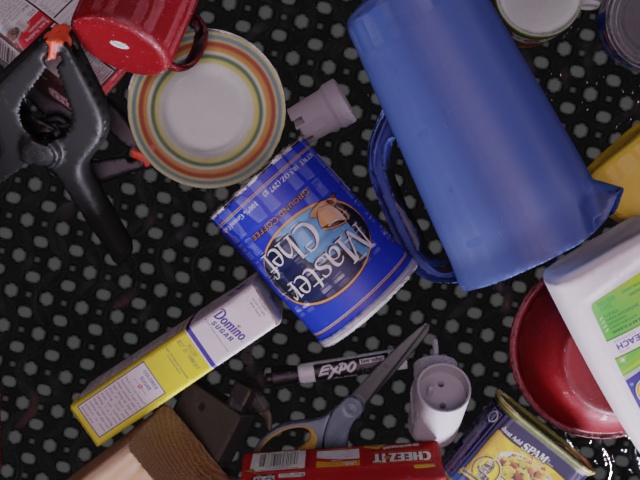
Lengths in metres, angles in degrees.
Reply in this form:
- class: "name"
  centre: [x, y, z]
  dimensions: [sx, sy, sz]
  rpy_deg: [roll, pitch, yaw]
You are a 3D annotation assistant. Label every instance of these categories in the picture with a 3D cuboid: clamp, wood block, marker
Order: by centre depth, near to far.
- class: "clamp"
  centre: [-0.208, -0.069, 0.841]
  dimensions: [0.164, 0.036, 0.210]
  rpy_deg: [18, 126, -13]
- class: "wood block"
  centre: [-0.183, 0.236, 0.863]
  dimensions: [0.206, 0.090, 0.090]
  rpy_deg: [-38, 93, 19]
- class: "clamp"
  centre: [-0.220, -0.102, 0.884]
  dimensions: [0.171, 0.039, 0.120]
  rpy_deg: [8, 102, -6]
- class: "marker"
  centre: [0.014, 0.109, 0.909]
  dimensions: [0.121, 0.020, 0.020]
  rpy_deg: [-9, 95, 2]

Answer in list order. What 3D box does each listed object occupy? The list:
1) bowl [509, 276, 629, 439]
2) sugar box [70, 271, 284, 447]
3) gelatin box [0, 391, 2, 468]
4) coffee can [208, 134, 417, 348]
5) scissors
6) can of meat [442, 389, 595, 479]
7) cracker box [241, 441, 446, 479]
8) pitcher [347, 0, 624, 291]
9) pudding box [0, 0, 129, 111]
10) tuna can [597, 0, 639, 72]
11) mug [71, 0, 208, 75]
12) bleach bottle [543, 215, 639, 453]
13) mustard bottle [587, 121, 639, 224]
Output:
- class: "bowl"
  centre: [0.242, 0.094, 0.886]
  dimensions: [0.162, 0.055, 0.162]
  rpy_deg: [0, 95, 1]
- class: "sugar box"
  centre: [-0.112, 0.094, 0.873]
  dimensions: [0.176, 0.093, 0.048]
  rpy_deg: [-32, 95, 4]
- class: "gelatin box"
  centre: [-0.319, 0.162, 0.913]
  dimensions: [0.089, 0.030, 0.073]
  rpy_deg: [2, 95, 1]
- class: "coffee can"
  centre: [-0.006, 0.001, 0.858]
  dimensions: [0.103, 0.103, 0.140]
  rpy_deg: [-42, 93, 4]
- class: "scissors"
  centre: [0.032, 0.161, 0.900]
  dimensions: [0.202, 0.016, 0.096]
  rpy_deg: [-33, 91, 12]
- class: "can of meat"
  centre: [0.163, 0.190, 0.895]
  dimensions: [0.102, 0.057, 0.084]
  rpy_deg: [38, 96, -2]
- class: "cracker box"
  centre: [0.025, 0.279, 0.880]
  dimensions: [0.164, 0.072, 0.214]
  rpy_deg: [-4, 106, 2]
- class: "pitcher"
  centre: [0.111, -0.087, 0.845]
  dimensions: [0.149, 0.145, 0.243]
  rpy_deg: [-27, 90, -9]
- class: "pudding box"
  centre: [-0.205, -0.166, 0.862]
  dimensions: [0.113, 0.039, 0.090]
  rpy_deg: [38, 64, -4]
- class: "tuna can"
  centre: [0.272, -0.180, 0.872]
  dimensions: [0.086, 0.034, 0.086]
  rpy_deg: [0, 95, 1]
- class: "mug"
  centre: [-0.133, -0.175, 0.826]
  dimensions: [0.093, 0.117, 0.081]
  rpy_deg: [3, 66, 40]
- class: "bleach bottle"
  centre: [0.275, 0.112, 0.829]
  dimensions: [0.102, 0.068, 0.251]
  rpy_deg: [-31, 97, 2]
- class: "mustard bottle"
  centre: [0.308, -0.008, 0.874]
  dimensions: [0.096, 0.058, 0.191]
  rpy_deg: [-41, 94, -6]
